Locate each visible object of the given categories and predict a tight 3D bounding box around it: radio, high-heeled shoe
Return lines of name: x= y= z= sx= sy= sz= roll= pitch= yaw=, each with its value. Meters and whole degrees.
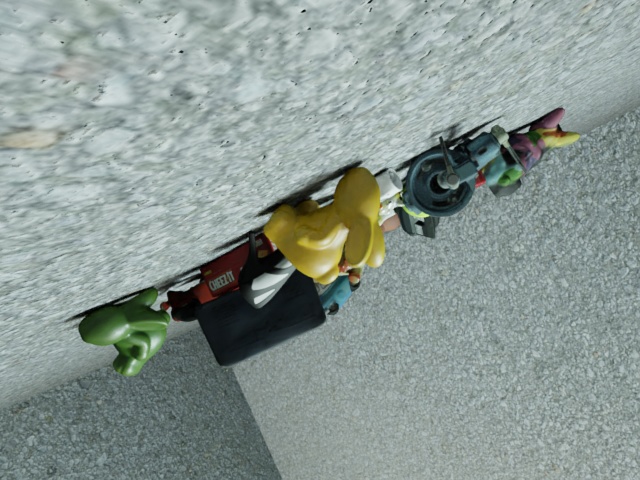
radio: x=-0.110 y=0.145 z=1.025 sx=0.230 sy=0.131 sz=0.073 roll=-23 pitch=171 yaw=-13
high-heeled shoe: x=-0.026 y=0.030 z=0.944 sx=0.249 sy=0.145 sz=0.086 roll=-13 pitch=-157 yaw=-17

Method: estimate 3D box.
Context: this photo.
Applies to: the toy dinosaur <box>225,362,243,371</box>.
toy dinosaur: x=-0.108 y=0.199 z=1.508 sx=0.131 sy=0.192 sz=0.404 roll=137 pitch=-26 yaw=-79

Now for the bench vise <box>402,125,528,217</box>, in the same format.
bench vise: x=0.240 y=-0.118 z=0.924 sx=0.224 sy=0.128 sz=0.240 roll=-26 pitch=-178 yaw=12

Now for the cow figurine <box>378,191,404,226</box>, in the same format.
cow figurine: x=0.139 y=-0.078 z=1.119 sx=0.098 sy=0.068 sz=0.167 roll=-31 pitch=179 yaw=-3

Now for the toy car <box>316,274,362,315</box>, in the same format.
toy car: x=0.016 y=0.111 z=1.295 sx=0.162 sy=0.103 sz=0.109 roll=-46 pitch=-165 yaw=-34

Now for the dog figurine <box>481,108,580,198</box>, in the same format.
dog figurine: x=0.480 y=-0.205 z=1.238 sx=0.219 sy=0.108 sz=0.191 roll=-33 pitch=-169 yaw=26

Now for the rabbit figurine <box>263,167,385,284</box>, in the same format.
rabbit figurine: x=0.024 y=-0.025 z=0.787 sx=0.173 sy=0.162 sz=0.122 roll=-46 pitch=155 yaw=20

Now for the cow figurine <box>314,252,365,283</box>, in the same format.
cow figurine: x=0.015 y=0.034 z=1.227 sx=0.195 sy=0.085 sz=0.127 roll=-2 pitch=-147 yaw=29

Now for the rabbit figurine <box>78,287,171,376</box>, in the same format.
rabbit figurine: x=-0.349 y=0.164 z=0.970 sx=0.159 sy=0.121 sz=0.170 roll=-30 pitch=160 yaw=4

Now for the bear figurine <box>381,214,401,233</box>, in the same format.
bear figurine: x=0.115 y=-0.038 z=1.316 sx=0.196 sy=0.132 sz=0.120 roll=-54 pitch=147 yaw=-18

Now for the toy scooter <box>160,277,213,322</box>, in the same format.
toy scooter: x=-0.260 y=0.119 z=1.129 sx=0.135 sy=0.075 sz=0.184 roll=-8 pitch=-164 yaw=38

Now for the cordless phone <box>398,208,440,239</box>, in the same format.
cordless phone: x=0.262 y=-0.109 z=1.299 sx=0.184 sy=0.089 sz=0.146 roll=-60 pitch=149 yaw=-27
